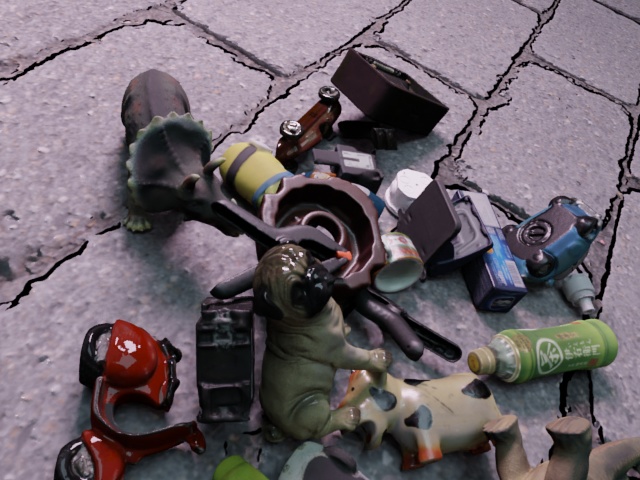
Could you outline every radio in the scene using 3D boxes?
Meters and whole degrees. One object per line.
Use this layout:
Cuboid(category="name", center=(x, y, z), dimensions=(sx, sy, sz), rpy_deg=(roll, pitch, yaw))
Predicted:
Cuboid(category="radio", center=(0.130, -0.267, 0.986), dimensions=(0.131, 0.073, 0.229), rpy_deg=(50, 27, 25))

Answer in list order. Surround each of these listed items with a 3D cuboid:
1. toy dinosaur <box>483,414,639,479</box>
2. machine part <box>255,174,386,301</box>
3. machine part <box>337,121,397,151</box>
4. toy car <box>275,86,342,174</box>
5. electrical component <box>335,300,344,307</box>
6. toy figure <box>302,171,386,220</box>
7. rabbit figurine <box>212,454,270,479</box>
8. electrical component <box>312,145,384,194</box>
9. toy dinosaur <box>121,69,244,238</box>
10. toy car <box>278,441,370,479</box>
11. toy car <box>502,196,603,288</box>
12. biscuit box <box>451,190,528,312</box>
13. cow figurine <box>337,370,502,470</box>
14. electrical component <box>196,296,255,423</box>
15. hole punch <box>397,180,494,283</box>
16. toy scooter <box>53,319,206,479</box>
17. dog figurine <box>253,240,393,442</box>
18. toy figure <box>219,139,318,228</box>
Cuboid(category="toy dinosaur", center=(0.234, 0.280, 0.543), dimensions=(0.471, 0.105, 0.198), rpy_deg=(-19, 92, -27))
Cuboid(category="machine part", center=(-0.001, -0.002, 0.697), dimensions=(0.179, 0.056, 0.179), rpy_deg=(10, 59, -17))
Cuboid(category="machine part", center=(0.087, -0.190, 0.956), dimensions=(0.084, 0.039, 0.139), rpy_deg=(3, 19, -25))
Cuboid(category="toy car", center=(-0.016, -0.184, 0.905), dimensions=(0.053, 0.089, 0.202), rpy_deg=(27, 45, 10))
Cuboid(category="electrical component", center=(-0.014, 0.078, 0.713), dimensions=(0.078, 0.045, 0.102), rpy_deg=(39, 48, -11))
Cuboid(category="toy figure", center=(0.026, -0.071, 0.848), dimensions=(0.154, 0.057, 0.064), rpy_deg=(24, 18, 5))
Cuboid(category="rabbit figurine", center=(-0.094, 0.283, 0.460), dimensions=(0.159, 0.121, 0.170), rpy_deg=(35, 63, 17))
Cuboid(category="electrical component", center=(0.041, -0.118, 0.897), dimensions=(0.119, 0.047, 0.075), rpy_deg=(1, 50, -18))
Cuboid(category="toy dinosaur", center=(-0.220, -0.156, 0.743), dimensions=(0.131, 0.192, 0.405), rpy_deg=(-6, 54, -26))
Cuboid(category="toy car", center=(0.049, 0.285, 0.545), dimensions=(0.202, 0.056, 0.073), rpy_deg=(35, 49, 8))
Cuboid(category="toy car", center=(0.368, 0.011, 0.856), dimensions=(0.162, 0.102, 0.109), rpy_deg=(-37, 38, 7))
Cuboid(category="biscuit box", center=(0.255, 0.015, 0.846), dimensions=(0.059, 0.062, 0.203), rpy_deg=(6, 49, -16))
Cuboid(category="cow figurine", center=(0.112, 0.195, 0.626), dimensions=(0.195, 0.085, 0.127), rpy_deg=(-2, 57, -18))
Cuboid(category="electrical component", center=(-0.099, 0.120, 0.580), dimensions=(0.058, 0.134, 0.114), rpy_deg=(2, 90, -6))
Cuboid(category="hole punch", center=(0.186, -0.012, 0.814), dimensions=(0.092, 0.115, 0.142), rpy_deg=(13, 45, -32))
Cuboid(category="toy scooter", center=(-0.183, 0.168, 0.553), dimensions=(0.135, 0.075, 0.184), rpy_deg=(6, 52, -14))
Cuboid(category="dog figurine", center=(-0.035, 0.111, 0.553), dimensions=(0.121, 0.190, 0.172), rpy_deg=(13, 63, 44))
Cuboid(category="toy figure", center=(-0.078, -0.077, 0.800), dimensions=(0.089, 0.082, 0.180), rpy_deg=(-24, 65, -31))
